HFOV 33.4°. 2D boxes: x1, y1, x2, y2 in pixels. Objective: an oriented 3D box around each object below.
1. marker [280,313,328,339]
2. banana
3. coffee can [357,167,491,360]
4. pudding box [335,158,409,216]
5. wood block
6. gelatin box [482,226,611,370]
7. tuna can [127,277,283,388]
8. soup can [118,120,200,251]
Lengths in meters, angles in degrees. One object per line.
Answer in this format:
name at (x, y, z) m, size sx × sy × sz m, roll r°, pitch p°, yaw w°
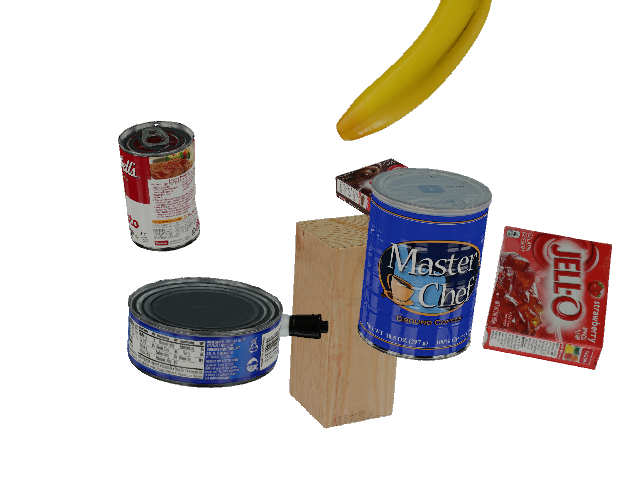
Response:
marker at (-0.054, 0.062, 0.796) m, size 0.121 × 0.020 × 0.020 m, roll 2°, pitch 0°, yaw 7°
banana at (0.083, -0.150, 0.812) m, size 0.070 × 0.197 × 0.037 m, roll 3°, pitch -35°, yaw 47°
coffee can at (0.089, 0.019, 0.932) m, size 0.103 × 0.140 × 0.103 m, roll 4°, pitch 22°, yaw -2°
pudding box at (0.092, -0.079, 1.593) m, size 0.113 × 0.039 × 0.090 m, roll -22°, pitch 35°, yaw -30°
wood block at (0.027, 0.086, 1.159) m, size 0.090 × 0.206 × 0.091 m, roll -7°, pitch 22°, yaw -26°
gelatin box at (0.150, 0.036, 0.701) m, size 0.073 × 0.089 × 0.030 m, roll 11°, pitch -38°, yaw 10°
tuna can at (-0.065, 0.050, 0.595) m, size 0.086 × 0.034 × 0.086 m, roll 5°, pitch 17°, yaw -2°
soup can at (-0.146, -0.050, 0.981) m, size 0.068 × 0.102 × 0.068 m, roll -1°, pitch 32°, yaw 0°
